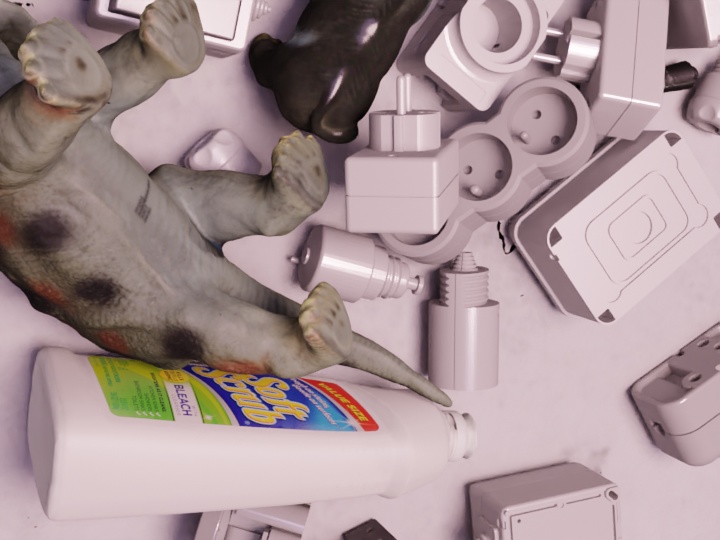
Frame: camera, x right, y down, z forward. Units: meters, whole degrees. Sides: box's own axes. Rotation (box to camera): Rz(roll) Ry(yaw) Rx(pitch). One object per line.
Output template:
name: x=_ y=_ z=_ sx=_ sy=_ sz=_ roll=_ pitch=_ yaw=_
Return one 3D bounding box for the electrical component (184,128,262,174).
electrical component: x=-0.069 y=-0.049 z=0.608 sx=0.035 sy=0.035 sz=0.061 roll=-44 pitch=110 yaw=-8

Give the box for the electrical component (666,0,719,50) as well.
electrical component: x=0.208 y=-0.182 z=0.649 sx=0.048 sy=0.099 sz=0.099 roll=-15 pitch=102 yaw=-3

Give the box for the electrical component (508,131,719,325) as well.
electrical component: x=0.159 y=-0.029 z=0.674 sx=0.113 sy=0.057 sz=0.078 roll=-39 pitch=107 yaw=-10

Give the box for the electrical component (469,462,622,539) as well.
electrical component: x=0.110 y=0.164 z=0.681 sx=0.096 sy=0.061 sz=0.061 roll=-8 pitch=100 yaw=-17

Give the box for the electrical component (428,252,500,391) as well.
electrical component: x=0.063 y=0.029 z=0.657 sx=0.043 sy=0.043 sz=0.081 roll=-2 pitch=98 yaw=-18

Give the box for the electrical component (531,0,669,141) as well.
electrical component: x=0.140 y=-0.130 z=0.647 sx=0.076 sy=0.047 sz=0.083 roll=10 pitch=71 yaw=-3

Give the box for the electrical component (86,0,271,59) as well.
electrical component: x=-0.092 y=-0.151 z=0.573 sx=0.096 sy=0.061 sz=0.061 roll=10 pitch=94 yaw=-19

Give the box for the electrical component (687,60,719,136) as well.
electrical component: x=0.239 y=-0.120 z=0.700 sx=0.035 sy=0.035 sz=0.061 roll=26 pitch=86 yaw=-19

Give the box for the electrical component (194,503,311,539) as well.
electrical component: x=-0.063 y=0.152 z=0.618 sx=0.057 sy=0.078 sz=0.058 roll=17 pitch=86 yaw=1

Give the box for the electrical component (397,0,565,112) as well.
electrical component: x=0.073 y=-0.142 z=0.631 sx=0.050 sy=0.056 sz=0.089 roll=37 pitch=85 yaw=-19

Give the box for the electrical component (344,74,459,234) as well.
electrical component: x=0.023 y=-0.064 z=0.561 sx=0.047 sy=0.083 sz=0.075 roll=2 pitch=104 yaw=12

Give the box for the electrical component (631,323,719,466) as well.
electrical component: x=0.238 y=0.084 z=0.716 sx=0.095 sy=0.054 sz=0.059 roll=-33 pitch=106 yaw=-12

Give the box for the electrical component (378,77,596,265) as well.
electrical component: x=0.078 y=-0.054 z=0.639 sx=0.138 sy=0.074 sz=0.052 roll=-36 pitch=74 yaw=11

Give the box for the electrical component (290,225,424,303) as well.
electrical component: x=0.000 y=0.000 z=0.634 sx=0.078 sy=0.040 sz=0.040 roll=15 pitch=92 yaw=-19
